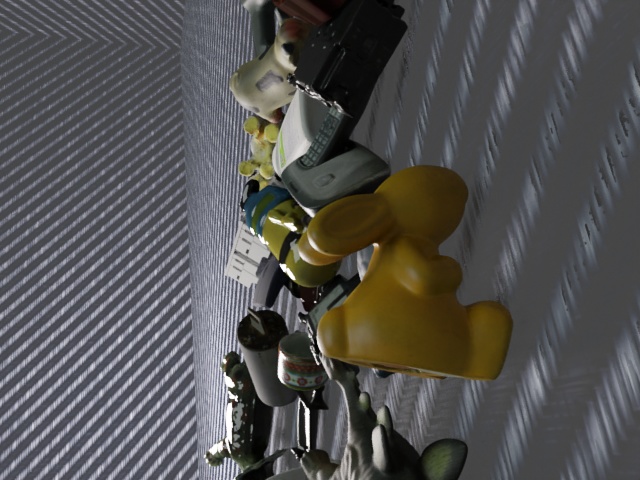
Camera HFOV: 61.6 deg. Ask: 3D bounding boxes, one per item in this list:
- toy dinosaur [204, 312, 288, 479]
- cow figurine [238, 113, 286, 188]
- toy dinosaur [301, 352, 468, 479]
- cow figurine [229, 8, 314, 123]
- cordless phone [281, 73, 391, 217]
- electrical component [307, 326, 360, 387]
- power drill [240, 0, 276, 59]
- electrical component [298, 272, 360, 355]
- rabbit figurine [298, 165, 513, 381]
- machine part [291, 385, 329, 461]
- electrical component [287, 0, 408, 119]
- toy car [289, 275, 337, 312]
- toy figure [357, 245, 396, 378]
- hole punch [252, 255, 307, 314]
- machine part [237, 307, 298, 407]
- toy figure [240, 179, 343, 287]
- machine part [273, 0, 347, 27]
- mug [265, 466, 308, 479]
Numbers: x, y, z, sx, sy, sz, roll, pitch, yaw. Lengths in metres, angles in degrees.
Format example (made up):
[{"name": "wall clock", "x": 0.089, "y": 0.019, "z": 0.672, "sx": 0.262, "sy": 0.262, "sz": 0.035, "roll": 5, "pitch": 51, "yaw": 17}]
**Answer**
[{"name": "toy dinosaur", "x": -0.130, "y": 0.320, "z": 1.031, "sx": 0.192, "sy": 0.131, "sz": 0.404, "roll": -27, "pitch": 60, "yaw": 55}, {"name": "cow figurine", "x": -0.095, "y": -0.142, "z": 0.959, "sx": 0.098, "sy": 0.068, "sz": 0.167, "roll": -49, "pitch": -27, "yaw": -61}, {"name": "toy dinosaur", "x": 0.076, "y": 0.291, "z": 0.440, "sx": 0.198, "sy": 0.105, "sz": 0.472, "roll": 117, "pitch": 142, "yaw": -47}, {"name": "cow figurine", "x": -0.047, "y": -0.239, "z": 0.732, "sx": 0.195, "sy": 0.127, "sz": 0.085, "roll": -18, "pitch": 74, "yaw": 40}, {"name": "cordless phone", "x": 0.038, "y": -0.111, "z": 0.592, "sx": 0.184, "sy": 0.088, "sz": 0.147, "roll": -64, "pitch": 26, "yaw": 15}, {"name": "electrical component", "x": 0.016, "y": 0.144, "z": 0.662, "sx": 0.021, "sy": 0.063, "sz": 0.094, "roll": -48, "pitch": 34, "yaw": 12}, {"name": "power drill", "x": -0.080, "y": -0.334, "z": 0.923, "sx": 0.232, "sy": 0.086, "sz": 0.207, "roll": -3, "pitch": 95, "yaw": 63}, {"name": "electrical component", "x": 0.035, "y": 0.076, "z": 0.618, "sx": 0.119, "sy": 0.047, "sz": 0.075, "roll": -45, "pitch": 34, "yaw": 5}, {"name": "rabbit figurine", "x": 0.063, "y": 0.018, "z": 0.433, "sx": 0.122, "sy": 0.162, "sz": 0.173, "roll": 121, "pitch": 164, "yaw": -77}, {"name": "machine part", "x": -0.016, "y": 0.263, "z": 0.801, "sx": 0.084, "sy": 0.039, "sz": 0.138, "roll": -157, "pitch": 69, "yaw": -64}, {"name": "electrical component", "x": 0.029, "y": -0.206, "z": 0.566, "sx": 0.134, "sy": 0.058, "sz": 0.115, "roll": -60, "pitch": 29, "yaw": 9}, {"name": "toy car", "x": -0.001, "y": -0.002, "z": 0.727, "sx": 0.089, "sy": 0.053, "sz": 0.202, "roll": -1, "pitch": 90, "yaw": 51}, {"name": "toy figure", "x": 0.067, "y": 0.057, "z": 0.523, "sx": 0.058, "sy": 0.064, "sz": 0.154, "roll": -6, "pitch": 90, "yaw": 33}, {"name": "hole punch", "x": -0.052, "y": 0.057, "z": 0.829, "sx": 0.142, "sy": 0.092, "sz": 0.115, "roll": 156, "pitch": 116, "yaw": -73}, {"name": "machine part", "x": -0.077, "y": 0.188, "z": 0.843, "sx": 0.242, "sy": 0.079, "sz": 0.079, "roll": 83, "pitch": 171, "yaw": -45}, {"name": "toy figure", "x": -0.036, "y": -0.012, "z": 0.667, "sx": 0.180, "sy": 0.082, "sz": 0.089, "roll": 34, "pitch": 127, "yaw": 44}, {"name": "machine part", "x": 0.020, "y": -0.307, "z": 0.550, "sx": 0.179, "sy": 0.056, "sz": 0.179, "roll": -39, "pitch": 36, "yaw": 36}, {"name": "mug", "x": -0.036, "y": 0.355, "z": 0.755, "sx": 0.110, "sy": 0.107, "sz": 0.080, "roll": -158, "pitch": 70, "yaw": -67}]
